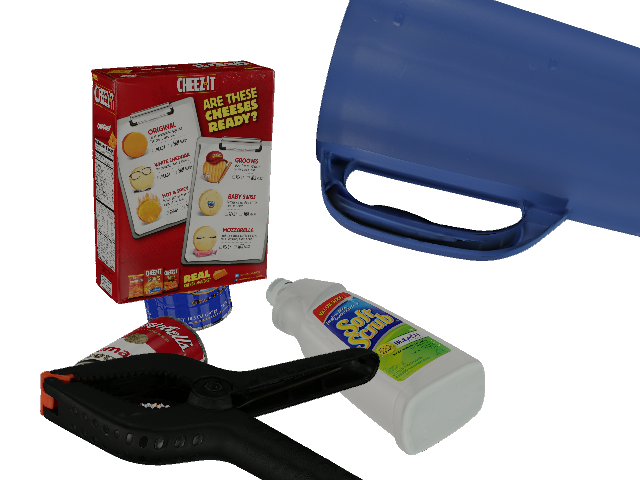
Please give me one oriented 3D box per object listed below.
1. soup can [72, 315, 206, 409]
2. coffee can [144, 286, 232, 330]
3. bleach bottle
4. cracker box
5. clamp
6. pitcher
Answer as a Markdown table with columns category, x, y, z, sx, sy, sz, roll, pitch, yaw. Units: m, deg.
| category | x | y | z | sx | sy | sz | roll | pitch | yaw |
| --- | --- | --- | --- | --- | --- | --- | --- | --- | --- |
| soup can | -0.145 | 0.108 | 0.843 | 0.069 | 0.068 | 0.102 | 0 | 15 | 28 |
| coffee can | -0.161 | 0.021 | 1.234 | 0.103 | 0.140 | 0.103 | -5 | 26 | 2 |
| bleach bottle | 0.029 | 0.097 | 0.981 | 0.102 | 0.068 | 0.251 | -24 | 35 | -32 |
| cracker box | -0.132 | -0.059 | 1.023 | 0.163 | 0.214 | 0.072 | -9 | 21 | -32 |
| clamp | -0.058 | 0.097 | 0.635 | 0.210 | 0.036 | 0.164 | 9 | 23 | 6 |
| pitcher | 0.122 | -0.071 | 0.669 | 0.243 | 0.149 | 0.144 | 17 | 29 | 8 |
